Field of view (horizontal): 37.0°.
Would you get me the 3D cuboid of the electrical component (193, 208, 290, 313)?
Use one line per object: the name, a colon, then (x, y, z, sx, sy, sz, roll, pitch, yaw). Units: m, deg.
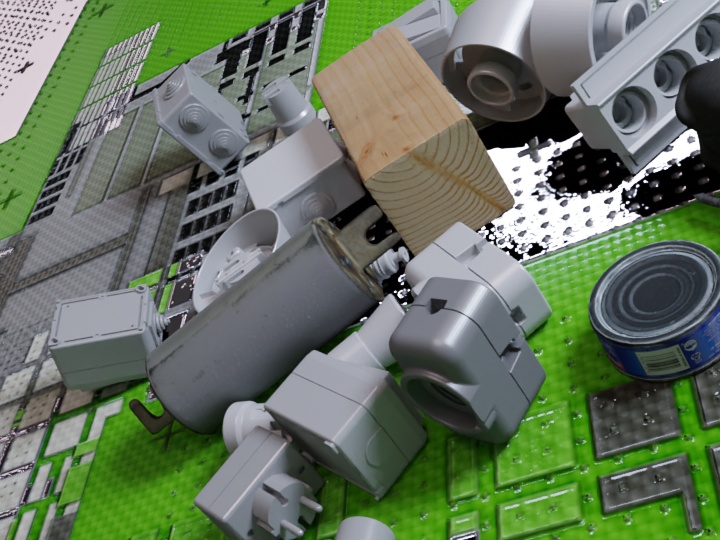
electrical component: (-0.090, 0.006, 0.871, 0.099, 0.064, 0.099, -24, 35, 18)

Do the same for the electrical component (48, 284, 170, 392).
electrical component: (-0.205, 0.058, 0.908, 0.096, 0.061, 0.061, -10, 38, 1)

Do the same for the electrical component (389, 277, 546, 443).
electrical component: (0.063, 0.058, 0.644, 0.054, 0.095, 0.059, 6, 52, 45)

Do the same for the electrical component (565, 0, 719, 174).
electrical component: (0.212, -0.139, 0.774, 0.121, 0.078, 0.063, -41, 15, -8)

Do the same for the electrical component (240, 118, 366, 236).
electrical component: (-0.050, -0.077, 0.951, 0.100, 0.048, 0.099, -34, 34, 3)

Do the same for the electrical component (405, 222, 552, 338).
electrical component: (0.075, 0.016, 0.722, 0.059, 0.053, 0.095, -40, 34, -6)

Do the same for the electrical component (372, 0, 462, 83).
electrical component: (0.050, -0.205, 1.008, 0.096, 0.061, 0.061, -22, 36, 20)

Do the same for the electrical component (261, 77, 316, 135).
electrical component: (-0.073, -0.166, 1.081, 0.040, 0.046, 0.040, -24, 35, 18)

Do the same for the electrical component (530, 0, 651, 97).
electrical component: (0.186, -0.187, 0.828, 0.060, 0.108, 0.108, 11, 55, 40)

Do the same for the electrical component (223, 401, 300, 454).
electrical component: (-0.066, 0.110, 0.746, 0.046, 0.040, 0.040, -8, 42, 27)

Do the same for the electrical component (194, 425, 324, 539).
electrical component: (-0.053, 0.146, 0.682, 0.077, 0.047, 0.065, 15, 59, 50)

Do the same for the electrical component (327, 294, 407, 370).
electrical component: (0.010, 0.054, 0.747, 0.065, 0.044, 0.044, -40, 33, 3)

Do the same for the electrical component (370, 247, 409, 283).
electrical component: (0.000, 0.000, 0.820, 0.078, 0.040, 0.040, -19, 37, 23)

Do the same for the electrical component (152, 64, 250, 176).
electrical component: (-0.163, -0.157, 1.106, 0.048, 0.100, 0.099, -43, 32, 13)

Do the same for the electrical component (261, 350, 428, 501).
electrical component: (-0.011, 0.094, 0.696, 0.061, 0.061, 0.096, -49, 36, -19)

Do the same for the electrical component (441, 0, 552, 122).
electrical component: (0.117, -0.170, 0.874, 0.099, 0.099, 0.064, 0, 54, 42)

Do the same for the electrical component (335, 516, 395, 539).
electrical component: (-0.002, 0.174, 0.611, 0.044, 0.044, 0.065, -16, 34, 28)
